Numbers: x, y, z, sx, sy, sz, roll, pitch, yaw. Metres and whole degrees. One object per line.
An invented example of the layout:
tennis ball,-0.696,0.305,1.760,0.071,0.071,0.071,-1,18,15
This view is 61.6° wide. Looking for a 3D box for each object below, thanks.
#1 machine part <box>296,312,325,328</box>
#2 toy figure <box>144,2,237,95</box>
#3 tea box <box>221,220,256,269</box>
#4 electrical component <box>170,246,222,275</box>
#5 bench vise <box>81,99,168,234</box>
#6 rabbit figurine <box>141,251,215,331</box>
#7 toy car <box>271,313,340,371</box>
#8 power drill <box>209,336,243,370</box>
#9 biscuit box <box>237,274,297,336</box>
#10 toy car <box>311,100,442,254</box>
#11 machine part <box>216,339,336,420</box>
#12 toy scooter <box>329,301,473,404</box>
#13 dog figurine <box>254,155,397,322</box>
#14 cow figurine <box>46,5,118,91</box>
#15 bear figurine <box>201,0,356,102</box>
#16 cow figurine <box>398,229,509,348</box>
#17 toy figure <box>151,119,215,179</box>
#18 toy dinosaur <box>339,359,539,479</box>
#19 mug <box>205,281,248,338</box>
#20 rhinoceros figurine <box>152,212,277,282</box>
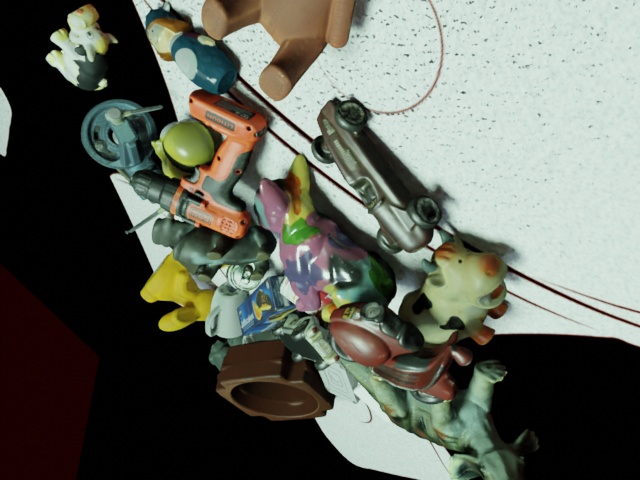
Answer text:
machine part,-0.014,0.148,0.969,0.084,0.039,0.139,54,149,2
toy figure,-0.176,-0.251,0.700,0.154,0.058,0.064,39,103,10
tea box,-0.181,-0.004,0.959,0.170,0.068,0.098,-16,113,53
electrical component,-0.216,0.020,0.925,0.102,0.045,0.078,35,117,14
bench vise,-0.313,-0.146,0.889,0.223,0.129,0.240,64,163,1
rabbit figurine,-0.284,0.117,1.156,0.173,0.162,0.122,38,138,-20
toy car,-0.023,0.158,0.862,0.073,0.056,0.202,52,160,-8
power drill,-0.164,0.305,1.267,0.207,0.086,0.231,-6,120,55
biscuit box,-0.095,0.122,0.987,0.202,0.059,0.063,-44,57,57
toy car,0.057,-0.070,0.621,0.202,0.053,0.089,53,151,4
machine part,-0.082,0.276,1.054,0.202,0.087,0.200,-12,138,25
toy scooter,0.102,0.127,0.633,0.184,0.075,0.135,35,149,-4
dog figurine,-0.002,-0.002,0.731,0.192,0.108,0.219,9,130,44
cow figurine,-0.369,-0.295,0.851,0.098,0.068,0.167,50,151,-16
bear figurine,-0.005,-0.231,0.466,0.120,0.132,0.196,47,154,-10
cow figurine,0.157,0.068,0.653,0.127,0.085,0.195,38,148,1
toy figure,-0.201,-0.110,0.856,0.089,0.082,0.180,30,141,21
toy dinosaur,0.159,0.248,0.805,0.405,0.131,0.191,19,130,48
mug,-0.195,0.142,1.108,0.081,0.109,0.107,32,132,30
rhinoceros figurine,-0.159,0.001,0.821,0.190,0.112,0.073,6,140,-14
